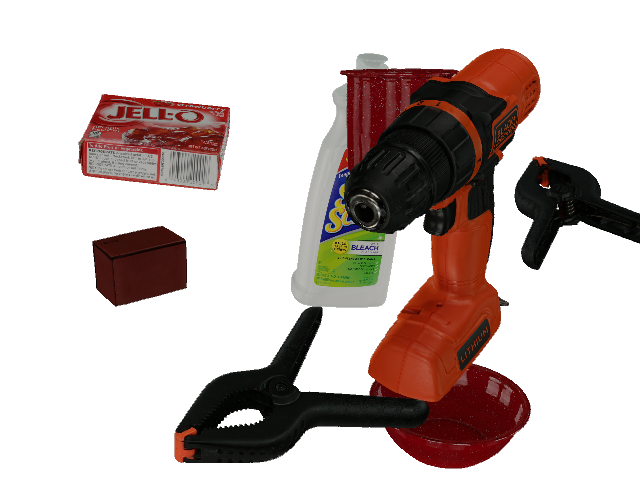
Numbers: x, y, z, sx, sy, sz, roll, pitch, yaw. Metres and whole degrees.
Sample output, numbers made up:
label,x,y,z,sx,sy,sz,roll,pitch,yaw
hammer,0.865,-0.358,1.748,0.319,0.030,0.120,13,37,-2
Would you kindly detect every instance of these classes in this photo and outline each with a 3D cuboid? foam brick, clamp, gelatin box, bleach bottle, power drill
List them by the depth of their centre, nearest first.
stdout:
label,x,y,z,sx,sy,sz,roll,pitch,yaw
power drill,0.068,0.000,0.617,0.057,0.188,0.184,22,39,26
gelatin box,-0.107,-0.066,0.698,0.089,0.030,0.073,6,30,-2
clamp,-0.024,0.138,0.895,0.209,0.036,0.165,-26,45,-36
clamp,0.236,-0.031,0.981,0.120,0.039,0.171,-2,33,3
foam brick,-0.175,0.023,1.036,0.078,0.051,0.053,-14,24,-29
bleach bottle,0.030,-0.058,1.051,0.102,0.251,0.068,2,24,-6

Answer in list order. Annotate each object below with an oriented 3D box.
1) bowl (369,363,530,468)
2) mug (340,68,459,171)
label,x,y,z,sx,sy,sz,roll,pitch,yaw
bowl,0.129,0.182,1.082,0.162,0.055,0.162,1,23,-1
mug,0.072,-0.091,0.832,0.117,0.081,0.093,6,12,28
